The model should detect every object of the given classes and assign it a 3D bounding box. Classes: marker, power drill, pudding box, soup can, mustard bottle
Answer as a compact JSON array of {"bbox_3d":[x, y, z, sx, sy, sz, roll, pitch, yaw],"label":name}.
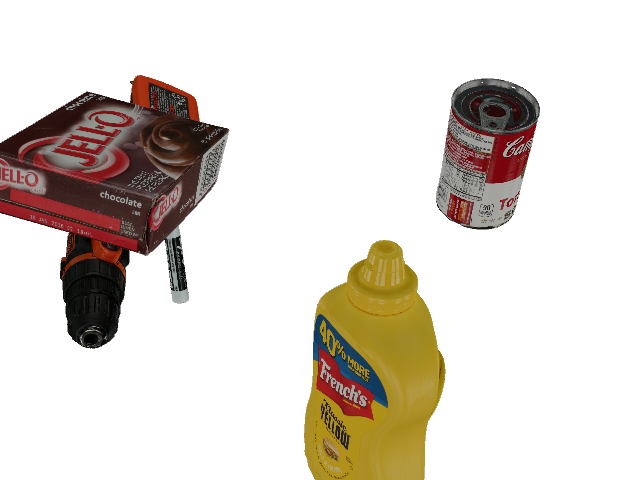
[{"bbox_3d":[-0.161,0.011,1.177,0.020,0.121,0.020,-4,22,1],"label":"marker"},{"bbox_3d":[-0.160,-0.026,0.871,0.057,0.188,0.184,20,28,-24],"label":"power drill"},{"bbox_3d":[-0.110,-0.039,0.567,0.090,0.039,0.113,16,24,8],"label":"pudding box"},{"bbox_3d":[0.130,-0.067,0.847,0.068,0.102,0.068,2,43,-2],"label":"soup can"},{"bbox_3d":[0.032,0.082,0.657,0.058,0.192,0.096,-16,40,-27],"label":"mustard bottle"}]

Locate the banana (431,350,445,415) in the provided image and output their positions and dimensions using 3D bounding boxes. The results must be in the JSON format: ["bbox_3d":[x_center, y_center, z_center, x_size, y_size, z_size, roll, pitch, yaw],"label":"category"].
[{"bbox_3d":[0.085,0.141,1.015,0.070,0.037,0.197,-23,18,17],"label":"banana"}]
